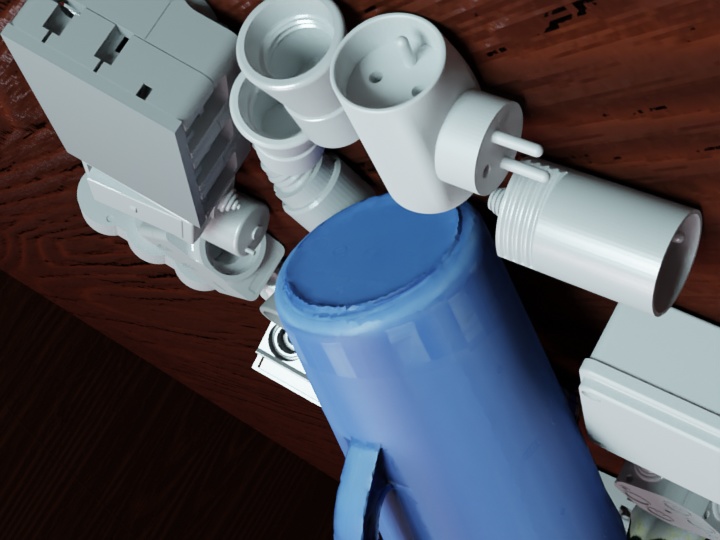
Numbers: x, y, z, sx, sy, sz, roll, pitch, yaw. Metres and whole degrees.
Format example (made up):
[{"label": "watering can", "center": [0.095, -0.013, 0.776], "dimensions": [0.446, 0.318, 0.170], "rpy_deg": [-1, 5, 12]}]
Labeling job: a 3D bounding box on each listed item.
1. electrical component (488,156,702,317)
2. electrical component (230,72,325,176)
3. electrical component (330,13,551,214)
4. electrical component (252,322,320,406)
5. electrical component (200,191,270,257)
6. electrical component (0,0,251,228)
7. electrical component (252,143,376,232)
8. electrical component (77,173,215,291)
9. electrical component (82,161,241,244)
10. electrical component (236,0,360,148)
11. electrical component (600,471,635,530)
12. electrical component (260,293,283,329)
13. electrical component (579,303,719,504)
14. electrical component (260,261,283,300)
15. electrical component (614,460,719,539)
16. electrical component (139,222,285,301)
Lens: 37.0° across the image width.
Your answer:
[{"label": "electrical component", "center": [0.088, -0.016, 0.426], "dimensions": [0.081, 0.043, 0.043], "rpy_deg": [23, 164, 30]}, {"label": "electrical component", "center": [-0.035, -0.068, 0.504], "dimensions": [0.044, 0.044, 0.065], "rpy_deg": [29, 171, 6]}, {"label": "electrical component", "center": [0.035, -0.052, 0.408], "dimensions": [0.079, 0.043, 0.077], "rpy_deg": [23, 164, 26]}, {"label": "electrical component", "center": [-0.020, 0.077, 0.929], "dimensions": [0.121, 0.078, 0.063], "rpy_deg": [28, -172, 9]}, {"label": "electrical component", "center": [-0.099, -0.039, 0.736], "dimensions": [0.078, 0.040, 0.040], "rpy_deg": [26, 165, 20]}, {"label": "electrical component", "center": [-0.106, -0.088, 0.537], "dimensions": [0.089, 0.061, 0.150], "rpy_deg": [30, 166, 3]}, {"label": "electrical component", "center": [-0.026, -0.045, 0.564], "dimensions": [0.078, 0.040, 0.040], "rpy_deg": [40, 163, -35]}, {"label": "electrical component", "center": [-0.158, -0.037, 0.843], "dimensions": [0.138, 0.052, 0.073], "rpy_deg": [31, 166, -3]}, {"label": "electrical component", "center": [-0.122, -0.057, 0.680], "dimensions": [0.096, 0.061, 0.061], "rpy_deg": [31, 166, -2]}, {"label": "electrical component", "center": [-0.018, -0.077, 0.436], "dimensions": [0.044, 0.044, 0.065], "rpy_deg": [24, 169, 24]}, {"label": "electrical component", "center": [0.221, 0.226, 0.957], "dimensions": [0.079, 0.063, 0.121], "rpy_deg": [21, 163, 33]}, {"label": "electrical component", "center": [-0.040, 0.017, 0.779], "dimensions": [0.045, 0.055, 0.045], "rpy_deg": [29, 166, 8]}, {"label": "electrical component", "center": [0.169, 0.070, 0.531], "dimensions": [0.109, 0.056, 0.108], "rpy_deg": [25, 165, 23]}, {"label": "electrical component", "center": [-0.046, 0.020, 0.850], "dimensions": [0.061, 0.035, 0.035], "rpy_deg": [29, 166, -5]}, {"label": "electrical component", "center": [0.206, 0.131, 0.680], "dimensions": [0.080, 0.051, 0.080], "rpy_deg": [29, 166, 8]}, {"label": "electrical component", "center": [-0.107, -0.021, 0.795], "dimensions": [0.089, 0.050, 0.056], "rpy_deg": [39, 164, -32]}]
